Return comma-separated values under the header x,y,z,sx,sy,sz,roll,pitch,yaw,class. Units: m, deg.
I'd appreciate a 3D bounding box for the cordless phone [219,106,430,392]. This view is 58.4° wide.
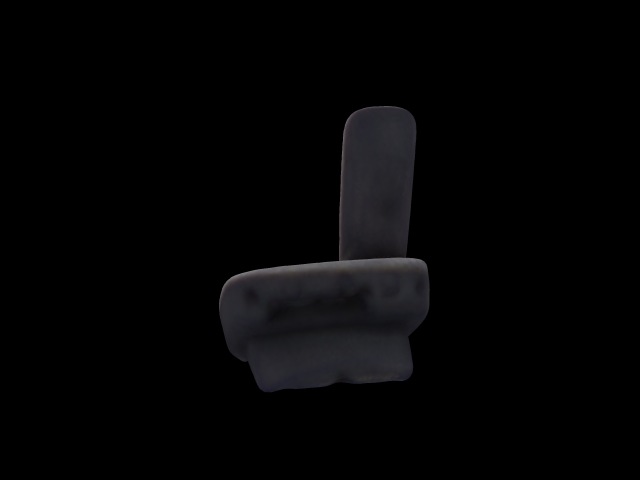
x,y,z,sx,sy,sz,roll,pitch,yaw,class
0.004,0.001,0.400,0.148,0.185,0.094,-4,12,-19,cordless phone
